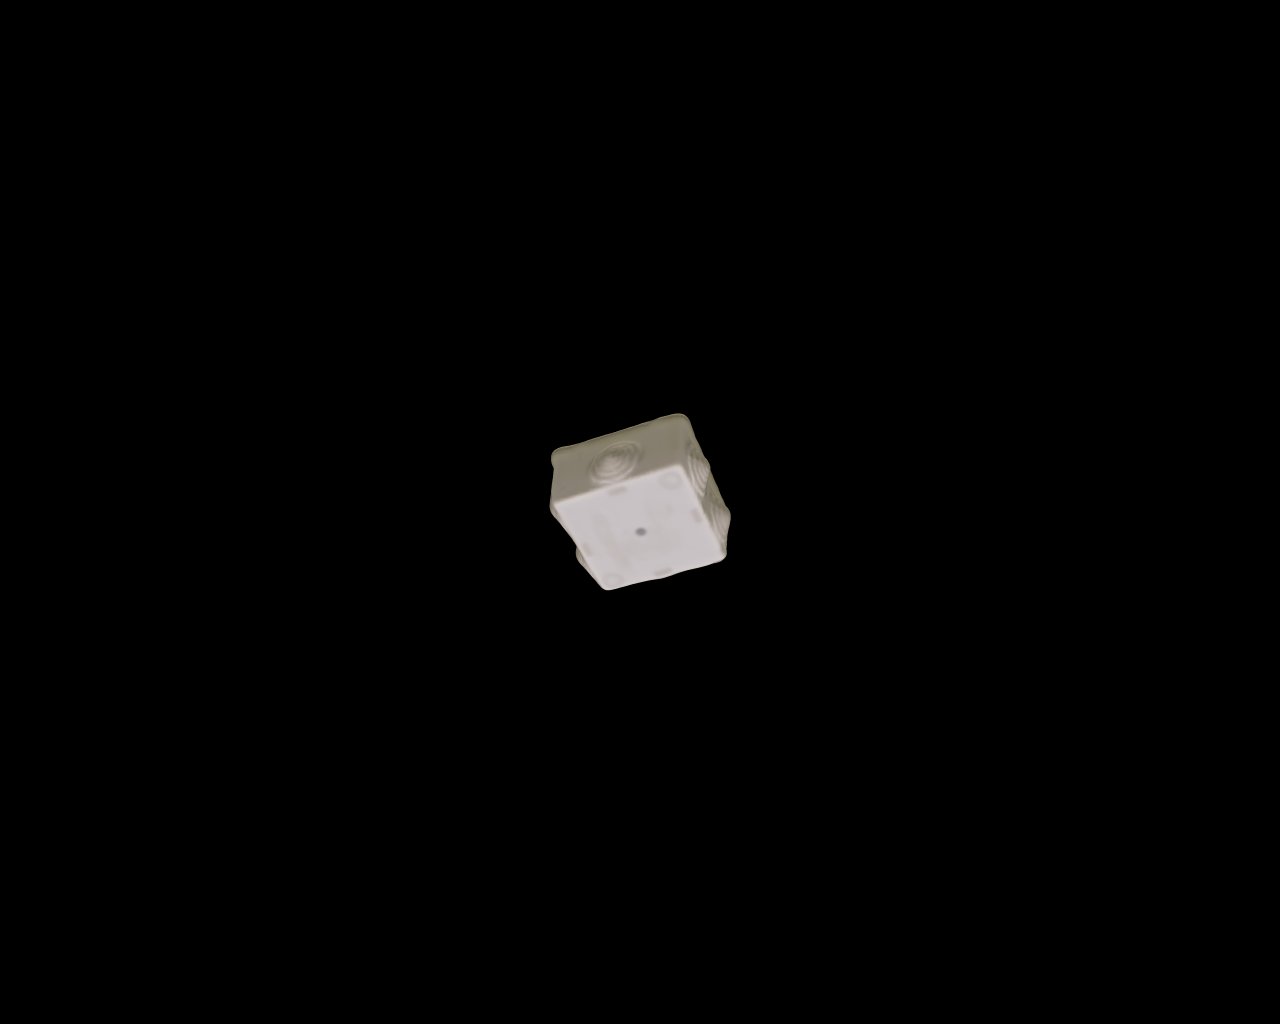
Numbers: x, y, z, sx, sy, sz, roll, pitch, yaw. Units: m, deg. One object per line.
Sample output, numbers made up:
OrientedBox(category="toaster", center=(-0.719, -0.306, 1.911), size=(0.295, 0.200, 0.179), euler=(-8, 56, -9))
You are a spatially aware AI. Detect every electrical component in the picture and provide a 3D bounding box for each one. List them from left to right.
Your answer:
OrientedBox(category="electrical component", center=(0.001, -0.003, 0.650), size=(0.100, 0.099, 0.048), euler=(-16, 39, 13))
